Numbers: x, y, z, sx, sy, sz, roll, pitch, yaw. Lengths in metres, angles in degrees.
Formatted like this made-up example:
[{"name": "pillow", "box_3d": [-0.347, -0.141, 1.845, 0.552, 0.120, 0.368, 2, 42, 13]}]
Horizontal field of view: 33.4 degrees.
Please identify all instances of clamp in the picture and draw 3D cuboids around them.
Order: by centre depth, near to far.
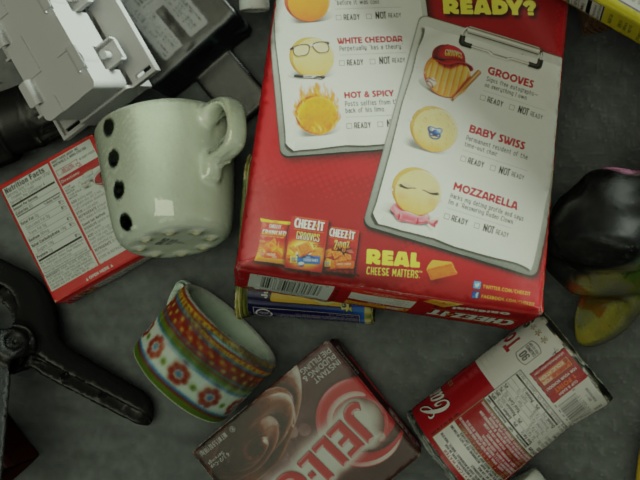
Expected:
[{"name": "clamp", "box_3d": [-0.185, 0.073, 0.681, 0.120, 0.039, 0.171, -14, 70, -35]}]

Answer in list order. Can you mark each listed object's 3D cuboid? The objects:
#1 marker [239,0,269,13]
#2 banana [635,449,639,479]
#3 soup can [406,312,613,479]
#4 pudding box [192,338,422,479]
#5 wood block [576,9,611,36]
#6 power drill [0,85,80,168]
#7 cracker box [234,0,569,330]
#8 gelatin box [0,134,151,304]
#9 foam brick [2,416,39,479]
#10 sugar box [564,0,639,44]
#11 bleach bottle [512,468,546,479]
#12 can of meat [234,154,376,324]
[{"name": "marker", "box_3d": [-0.042, -0.202, 0.655, 0.020, 0.020, 0.121, -1, 94, 9]}, {"name": "banana", "box_3d": [0.234, 0.090, 0.617, 0.198, 0.037, 0.070, -53, 51, 11]}, {"name": "soup can", "box_3d": [0.111, 0.098, 0.629, 0.102, 0.068, 0.068, -39, 83, 5]}, {"name": "pudding box", "box_3d": [-0.007, 0.129, 0.661, 0.113, 0.039, 0.090, -40, 83, 6]}, {"name": "wood block", "box_3d": [0.178, -0.236, 0.618, 0.091, 0.090, 0.206, -12, 87, 9]}, {"name": "power drill", "box_3d": [-0.258, -0.128, 0.700, 0.184, 0.057, 0.187, -18, 85, 5]}, {"name": "cracker box", "box_3d": [0.047, -0.067, 0.599, 0.164, 0.072, 0.213, 8, 76, -4]}, {"name": "gelatin box", "box_3d": [-0.155, -0.014, 0.694, 0.073, 0.030, 0.089, -29, 82, 7]}, {"name": "foam brick", "box_3d": [-0.233, 0.130, 0.690, 0.051, 0.053, 0.078, -41, 83, 6]}, {"name": "sugar box", "box_3d": [0.150, -0.167, 0.552, 0.176, 0.048, 0.093, 34, 95, 13]}, {"name": "bleach bottle", "box_3d": [0.193, 0.238, 0.606, 0.103, 0.068, 0.251, -41, 81, 32]}, {"name": "can of meat", "box_3d": [-0.004, 0.001, 0.656, 0.084, 0.057, 0.102, 4, 89, 7]}]
